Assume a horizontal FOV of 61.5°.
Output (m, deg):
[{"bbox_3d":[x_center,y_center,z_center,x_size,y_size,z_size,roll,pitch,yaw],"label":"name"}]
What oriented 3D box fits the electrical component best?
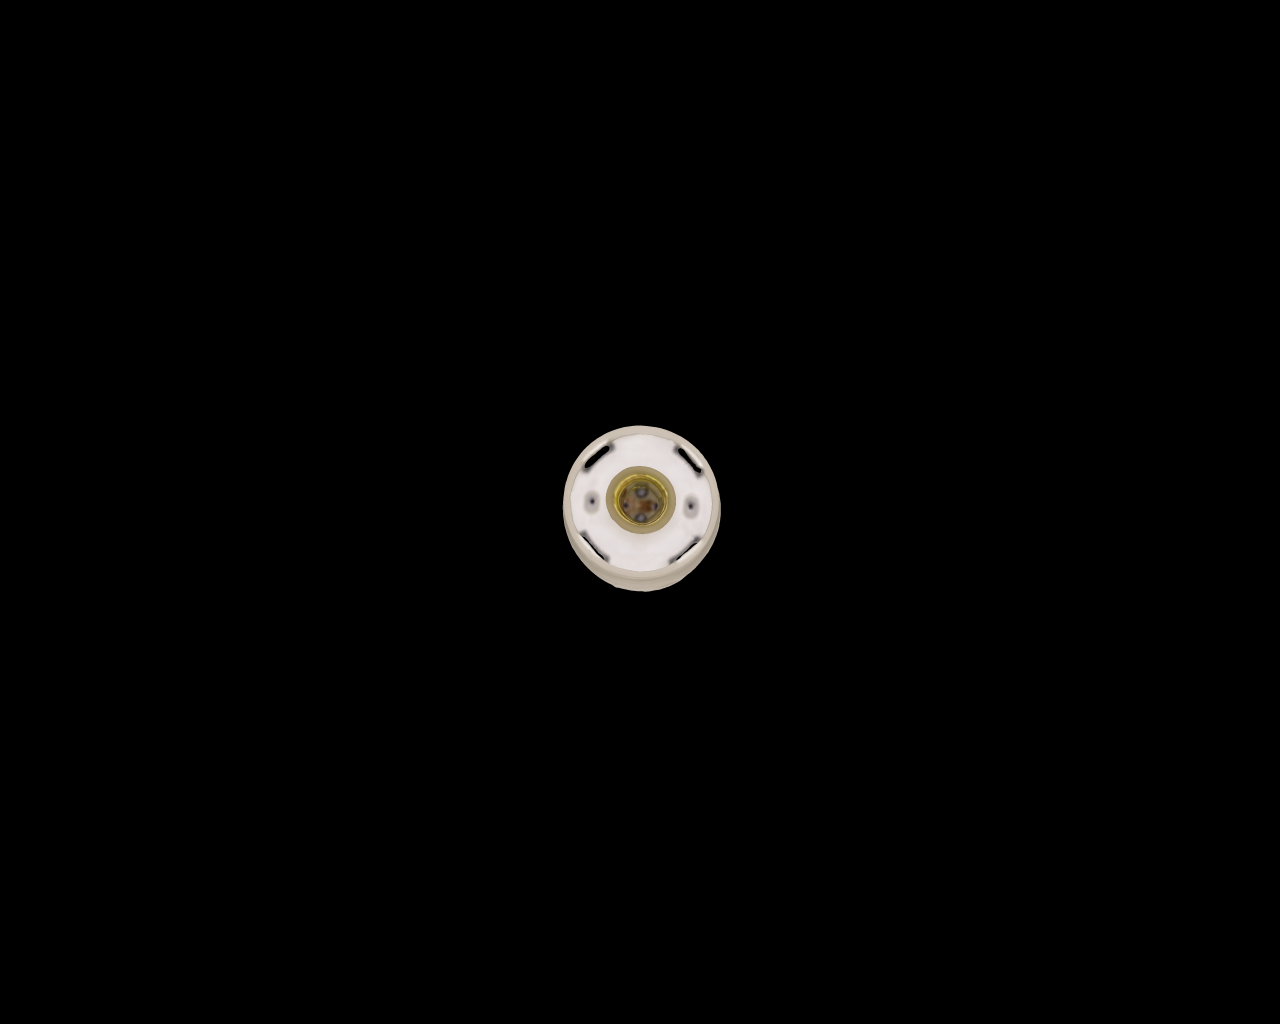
[{"bbox_3d":[0.001,-0.003,0.650,0.099,0.099,0.064,0,-8,0],"label":"electrical component"}]
